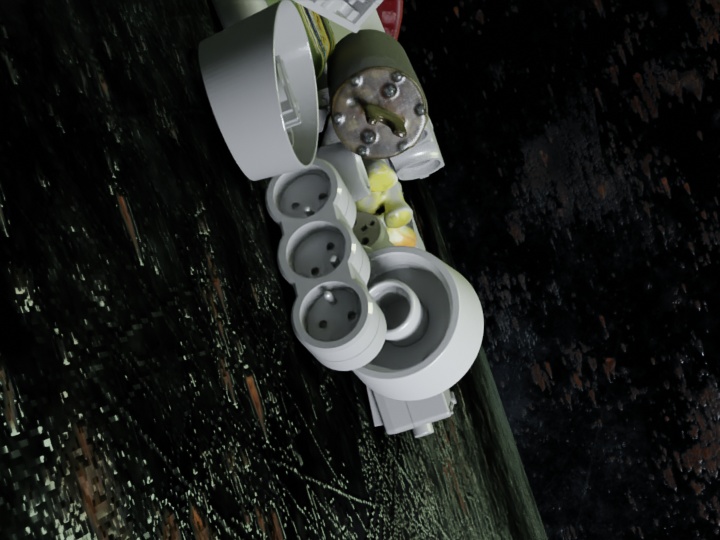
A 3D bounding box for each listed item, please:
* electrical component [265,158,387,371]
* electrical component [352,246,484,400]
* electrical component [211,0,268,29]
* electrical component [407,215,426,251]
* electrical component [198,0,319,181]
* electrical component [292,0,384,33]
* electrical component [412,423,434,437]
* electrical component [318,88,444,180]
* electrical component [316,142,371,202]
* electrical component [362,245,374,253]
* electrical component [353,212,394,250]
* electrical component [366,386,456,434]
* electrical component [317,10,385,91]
[{"bbox_3d":[-0.018,0.001,0.702,0.073,0.052,0.138,56,18,-63],"label":"electrical component"},{"bbox_3d":[0.029,0.034,0.771,0.060,0.108,0.108,42,30,-62],"label":"electrical component"},{"bbox_3d":[-0.079,-0.173,0.751,0.040,0.040,0.046,-63,129,-79],"label":"electrical component"},{"bbox_3d":[0.038,-0.016,1.124,0.089,0.056,0.050,-93,162,-65],"label":"electrical component"},{"bbox_3d":[-0.056,-0.106,0.651,0.099,0.064,0.099,-19,90,-82],"label":"electrical component"},{"bbox_3d":[-0.046,-0.245,0.783,0.150,0.062,0.089,12,39,-54],"label":"electrical component"},{"bbox_3d":[0.047,0.112,0.929,0.043,0.043,0.062,44,29,-74],"label":"electrical component"},{"bbox_3d":[0.020,-0.136,1.107,0.186,0.105,0.060,45,28,-73],"label":"electrical component"},{"bbox_3d":[-0.021,-0.078,0.895,0.055,0.047,0.055,-19,90,-82],"label":"electrical component"},{"bbox_3d":[0.000,0.000,0.871,0.062,0.048,0.048,-109,176,-56],"label":"electrical component"},{"bbox_3d":[0.007,-0.021,0.961,0.055,0.045,0.045,58,15,-57],"label":"electrical component"},{"bbox_3d":[0.031,0.074,0.841,0.062,0.061,0.096,-13,84,-82],"label":"electrical component"},{"bbox_3d":[-0.026,-0.233,1.067,0.048,0.099,0.099,21,-26,35],"label":"electrical component"}]
